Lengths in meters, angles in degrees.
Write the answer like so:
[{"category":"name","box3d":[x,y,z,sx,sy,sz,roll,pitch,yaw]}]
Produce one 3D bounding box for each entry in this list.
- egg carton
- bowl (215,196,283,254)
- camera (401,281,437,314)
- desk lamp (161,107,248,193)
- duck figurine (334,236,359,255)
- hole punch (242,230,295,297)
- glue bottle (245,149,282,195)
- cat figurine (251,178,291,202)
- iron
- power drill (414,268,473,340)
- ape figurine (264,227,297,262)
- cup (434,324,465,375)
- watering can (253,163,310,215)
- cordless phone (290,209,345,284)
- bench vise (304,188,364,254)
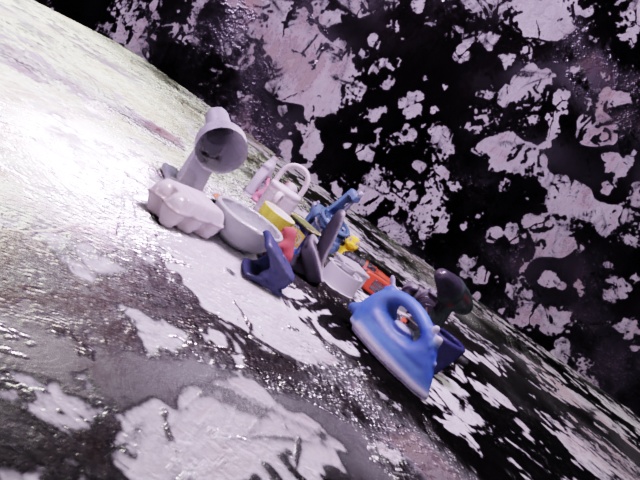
[{"category":"egg carton","box3d":[-0.260,-0.060,1.114,0.107,0.069,0.151,41,11,32]},{"category":"bowl","box3d":[-0.166,-0.020,1.226,0.167,0.074,0.167,34,10,-6]},{"category":"camera","box3d":[0.315,0.192,1.758,0.143,0.100,0.137,36,10,3]},{"category":"desk lamp","box3d":[-0.270,-0.205,1.345,0.118,0.213,0.202,29,12,-34]},{"category":"duck figurine","box3d":[0.094,0.025,1.857,0.077,0.086,0.104,35,10,0]},{"category":"hole punch","box3d":[-0.090,0.044,1.125,0.101,0.091,0.108,32,10,-17]},{"category":"glue bottle","box3d":[-0.177,-0.224,1.873,0.037,0.173,0.078,37,10,9]},{"category":"cat figurine","box3d":[-0.132,-0.142,1.799,0.127,0.117,0.067,38,10,16]},{"category":"iron","box3d":[0.176,0.190,1.178,0.119,0.141,0.257,26,14,-45]},{"category":"power drill","box3d":[0.294,0.179,1.433,0.075,0.208,0.231,42,12,37]},{"category":"ape figurine","box3d":[-0.085,0.010,1.302,0.076,0.092,0.078,40,11,27]},{"category":"cup","box3d":[0.260,0.250,1.311,0.092,0.095,0.117,25,14,-45]},{"category":"watering can","box3d":[-0.104,-0.129,1.604,0.101,0.194,0.172,31,10,-21]},{"category":"cordless phone","box3d":[0.013,0.005,1.381,0.094,0.185,0.147,34,10,-8]},{"category":"bench vise","box3d":[0.035,-0.090,1.807,0.206,0.219,0.122,41,11,32]}]
